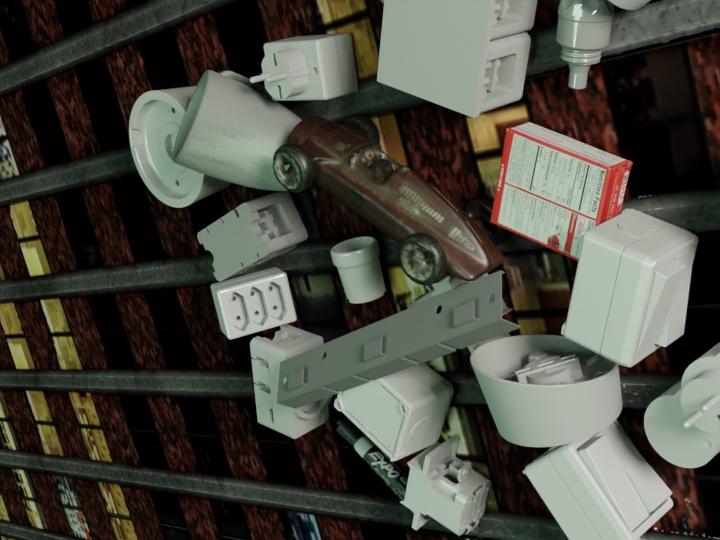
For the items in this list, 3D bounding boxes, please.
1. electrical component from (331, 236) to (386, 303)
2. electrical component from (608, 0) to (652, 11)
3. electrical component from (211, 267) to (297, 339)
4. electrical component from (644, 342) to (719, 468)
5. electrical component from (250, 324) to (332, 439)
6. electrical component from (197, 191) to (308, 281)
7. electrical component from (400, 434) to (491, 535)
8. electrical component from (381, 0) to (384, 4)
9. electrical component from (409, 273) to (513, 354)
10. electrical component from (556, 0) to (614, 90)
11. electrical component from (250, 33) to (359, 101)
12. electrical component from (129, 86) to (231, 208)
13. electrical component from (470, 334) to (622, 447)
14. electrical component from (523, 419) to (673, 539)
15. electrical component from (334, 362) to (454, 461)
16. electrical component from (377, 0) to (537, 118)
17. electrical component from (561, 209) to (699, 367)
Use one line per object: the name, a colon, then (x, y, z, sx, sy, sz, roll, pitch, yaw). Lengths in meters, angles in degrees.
electrical component: (0.000, 0.000, 0.900, 0.040, 0.040, 0.046, 4, 116, 44)
electrical component: (0.167, -0.187, 0.636, 0.047, 0.055, 0.055, -37, 80, 51)
electrical component: (-0.103, 0.027, 1.003, 0.077, 0.066, 0.047, -153, 49, -71)
electrical component: (0.228, 0.079, 0.678, 0.052, 0.074, 0.138, 49, 135, 18)
electrical component: (-0.062, 0.104, 1.001, 0.056, 0.050, 0.089, 16, 118, 41)
electrical component: (-0.094, -0.032, 0.968, 0.089, 0.056, 0.050, -26, 88, 48)
electrical component: (0.074, 0.186, 0.907, 0.064, 0.042, 0.081, 30, 127, 32)
electrical component: (0.022, -0.215, 0.781, 0.046, 0.040, 0.040, 45, 134, 31)
electrical component: (0.076, 0.029, 0.835, 0.064, 0.042, 0.081, -37, 79, 50)
electrical component: (0.143, -0.147, 0.692, 0.035, 0.035, 0.061, 25, 126, 36)
electrical component: (-0.052, -0.157, 0.853, 0.066, 0.077, 0.047, 8, 113, 43)
electrical component: (-0.155, -0.117, 0.989, 0.108, 0.060, 0.108, 21, 122, 38)
electrical component: (0.133, 0.080, 0.757, 0.099, 0.099, 0.064, 1, 114, 45)
electrical component: (0.178, 0.161, 0.774, 0.096, 0.062, 0.061, 57, 137, 10)
electrical component: (0.026, 0.103, 0.908, 0.096, 0.061, 0.061, 39, 130, 35)
electrical component: (0.071, -0.192, 0.724, 0.089, 0.062, 0.150, 27, 126, 35)
electrical component: (0.179, 0.018, 0.708, 0.061, 0.062, 0.096, 28, 126, 35)
